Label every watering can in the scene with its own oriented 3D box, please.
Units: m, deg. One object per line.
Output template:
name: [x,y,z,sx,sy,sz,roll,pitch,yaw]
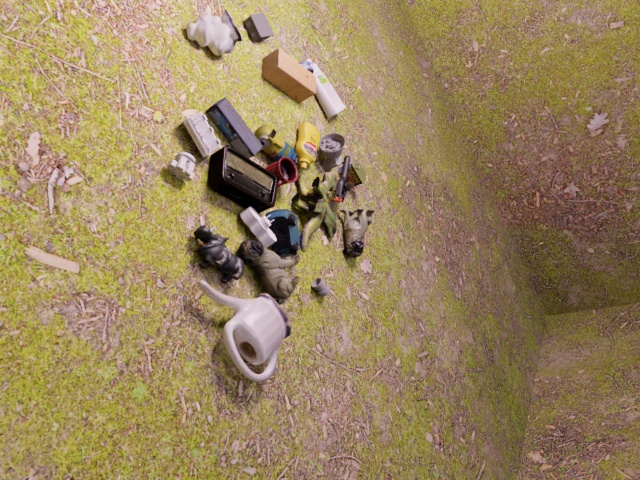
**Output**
watering can: [-0.201,0.225,1.460,0.228,0.103,0.345,-39,107,-53]

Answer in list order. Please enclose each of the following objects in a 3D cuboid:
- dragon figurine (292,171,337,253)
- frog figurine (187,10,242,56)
dragon figurine: [0.006,-0.094,1.871,0.239,0.121,0.419,41,46,-46]
frog figurine: [-0.354,-0.669,1.686,0.160,0.123,0.136,-25,106,-17]
